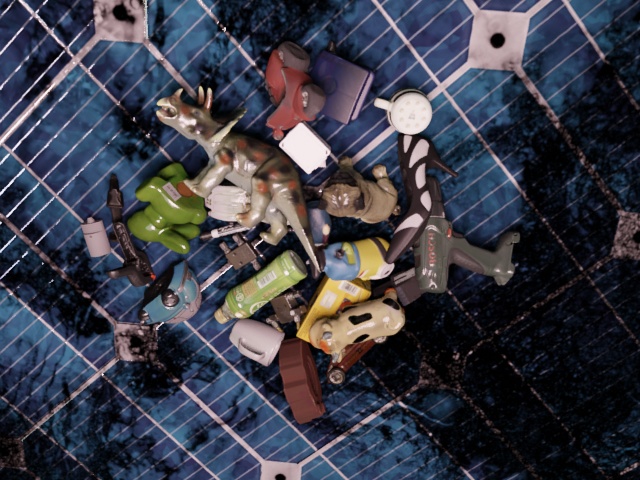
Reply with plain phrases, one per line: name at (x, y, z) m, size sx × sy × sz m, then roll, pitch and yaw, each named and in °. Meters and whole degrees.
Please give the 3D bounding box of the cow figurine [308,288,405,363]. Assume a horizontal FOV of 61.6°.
cow figurine at (0.072, 0.171, 1.055) m, size 0.195 × 0.127 × 0.085 m, roll -17°, pitch 105°, yaw 8°

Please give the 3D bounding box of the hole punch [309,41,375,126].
hole punch at (0.032, -0.281, 0.995) m, size 0.116 × 0.092 × 0.142 m, roll 22°, pitch 113°, yaw -1°

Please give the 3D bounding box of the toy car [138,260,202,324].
toy car at (-0.310, 0.129, 1.149) m, size 0.103 × 0.109 × 0.161 m, roll 37°, pitch 117°, yaw -28°

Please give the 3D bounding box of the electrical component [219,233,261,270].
electrical component at (-0.169, 0.033, 1.147) m, size 0.063 × 0.021 × 0.094 m, roll -32°, pitch 105°, yaw 13°

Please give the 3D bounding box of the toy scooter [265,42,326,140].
toy scooter at (-0.061, -0.263, 0.983) m, size 0.075 × 0.184 × 0.135 m, roll 5°, pitch 140°, yaw -37°

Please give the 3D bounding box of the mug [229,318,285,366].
mug at (-0.146, 0.222, 1.173) m, size 0.107 × 0.109 × 0.080 m, roll 25°, pitch 115°, yaw 10°

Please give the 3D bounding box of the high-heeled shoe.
high-heeled shoe at (0.152, -0.086, 1.013) m, size 0.145 × 0.086 × 0.248 m, roll 34°, pitch 79°, yaw 16°

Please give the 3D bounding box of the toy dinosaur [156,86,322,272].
toy dinosaur at (-0.121, -0.124, 1.007) m, size 0.405 × 0.131 × 0.192 m, roll 34°, pitch 90°, yaw -4°

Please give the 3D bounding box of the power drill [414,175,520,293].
power drill at (0.284, -0.002, 1.063) m, size 0.207 × 0.086 × 0.232 m, roll 12°, pitch 80°, yaw -13°

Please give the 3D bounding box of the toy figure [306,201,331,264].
toy figure at (-0.003, -0.002, 1.103) m, size 0.058 × 0.064 × 0.154 m, roll -10°, pitch 117°, yaw -9°

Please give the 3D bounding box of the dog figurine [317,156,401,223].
dog figurine at (0.083, -0.071, 1.010) m, size 0.172 × 0.191 × 0.121 m, roll 13°, pitch 110°, yaw -3°

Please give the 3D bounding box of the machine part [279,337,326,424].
machine part at (-0.038, 0.297, 1.155) m, size 0.056 × 0.179 × 0.179 m, roll -17°, pitch 108°, yaw 5°

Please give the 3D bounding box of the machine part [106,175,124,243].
machine part at (-0.421, -0.057, 1.109) m, size 0.039 × 0.084 × 0.138 m, roll -8°, pitch 125°, yaw -24°

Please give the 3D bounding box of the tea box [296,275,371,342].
tea box at (0.029, 0.146, 1.152) m, size 0.098 × 0.068 × 0.169 m, roll 29°, pitch 109°, yaw -7°

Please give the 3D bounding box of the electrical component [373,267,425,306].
electrical component at (0.174, 0.100, 1.125) m, size 0.119 × 0.075 × 0.047 m, roll -30°, pitch 105°, yaw 8°

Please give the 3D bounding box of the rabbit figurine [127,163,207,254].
rabbit figurine at (-0.314, -0.051, 1.096) m, size 0.170 × 0.121 × 0.159 m, roll -34°, pitch 112°, yaw 32°

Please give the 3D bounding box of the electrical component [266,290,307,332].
electrical component at (-0.073, 0.153, 1.155) m, size 0.102 × 0.045 × 0.078 m, roll -15°, pitch 103°, yaw 39°

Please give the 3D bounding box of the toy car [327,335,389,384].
toy car at (0.078, 0.232, 1.169) m, size 0.053 × 0.089 × 0.202 m, roll 40°, pitch 108°, yaw -11°

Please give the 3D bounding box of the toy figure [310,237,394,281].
toy figure at (0.069, 0.037, 1.074) m, size 0.180 × 0.082 × 0.089 m, roll 1°, pitch 87°, yaw -25°

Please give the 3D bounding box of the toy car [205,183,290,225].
toy car at (-0.134, -0.072, 1.091) m, size 0.202 × 0.056 × 0.073 m, roll 5°, pitch 110°, yaw 1°
